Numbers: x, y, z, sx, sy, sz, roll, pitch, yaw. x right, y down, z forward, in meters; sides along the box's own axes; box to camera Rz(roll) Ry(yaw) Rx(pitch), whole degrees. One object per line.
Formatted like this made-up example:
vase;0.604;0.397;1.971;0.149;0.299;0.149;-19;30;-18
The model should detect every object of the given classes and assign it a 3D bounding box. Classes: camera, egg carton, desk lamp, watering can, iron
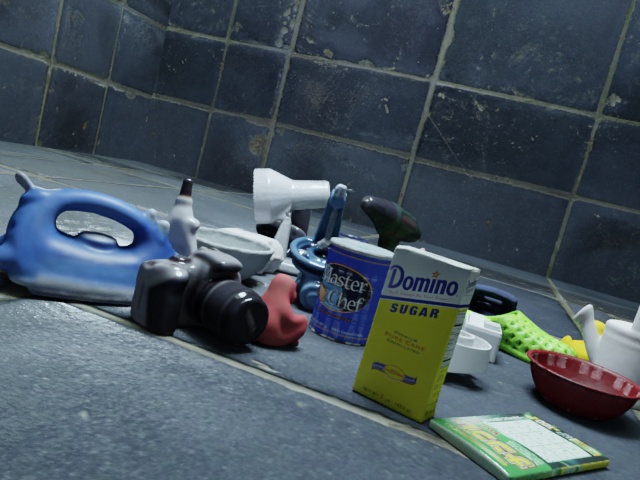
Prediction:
camera;-0.137;0.069;0.712;0.144;0.101;0.136;7;10;-46
egg carton;-0.152;0.021;1.191;0.150;0.069;0.107;17;8;22
desk lamp;-0.067;-0.040;1.258;0.203;0.213;0.118;14;7;-3
watering can;0.500;0.160;0.922;0.172;0.194;0.101;16;7;14
iron;-0.288;0.002;0.761;0.259;0.141;0.118;11;8;-29

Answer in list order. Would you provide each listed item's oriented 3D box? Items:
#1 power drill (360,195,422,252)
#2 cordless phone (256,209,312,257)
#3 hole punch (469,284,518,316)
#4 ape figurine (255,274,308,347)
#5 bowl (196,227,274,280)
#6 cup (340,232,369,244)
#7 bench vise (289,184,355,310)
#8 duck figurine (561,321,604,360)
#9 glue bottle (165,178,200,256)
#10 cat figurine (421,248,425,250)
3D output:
power drill;0.143;0.013;1.287;0.075;0.208;0.230;20;9;37
cordless phone;-0.084;-0.054;1.454;0.147;0.185;0.094;18;8;27
hole punch;0.358;0.140;1.211;0.108;0.091;0.101;17;7;21
ape figurine;-0.054;0.090;0.754;0.077;0.092;0.076;21;9;42
bowl;-0.171;0.032;1.042;0.167;0.075;0.167;14;7;-2
cup;0.056;0.032;1.427;0.117;0.095;0.092;20;9;40
bench vise;-0.002;0.001;1.038;0.122;0.220;0.207;12;7;-21
duck figurine;0.524;0.198;1.118;0.104;0.086;0.077;14;7;-7
glue bottle;-0.216;-0.009;0.870;0.078;0.173;0.037;14;7;-4
cat figurine;0.230;0.079;1.323;0.127;0.118;0.067;19;8;32
